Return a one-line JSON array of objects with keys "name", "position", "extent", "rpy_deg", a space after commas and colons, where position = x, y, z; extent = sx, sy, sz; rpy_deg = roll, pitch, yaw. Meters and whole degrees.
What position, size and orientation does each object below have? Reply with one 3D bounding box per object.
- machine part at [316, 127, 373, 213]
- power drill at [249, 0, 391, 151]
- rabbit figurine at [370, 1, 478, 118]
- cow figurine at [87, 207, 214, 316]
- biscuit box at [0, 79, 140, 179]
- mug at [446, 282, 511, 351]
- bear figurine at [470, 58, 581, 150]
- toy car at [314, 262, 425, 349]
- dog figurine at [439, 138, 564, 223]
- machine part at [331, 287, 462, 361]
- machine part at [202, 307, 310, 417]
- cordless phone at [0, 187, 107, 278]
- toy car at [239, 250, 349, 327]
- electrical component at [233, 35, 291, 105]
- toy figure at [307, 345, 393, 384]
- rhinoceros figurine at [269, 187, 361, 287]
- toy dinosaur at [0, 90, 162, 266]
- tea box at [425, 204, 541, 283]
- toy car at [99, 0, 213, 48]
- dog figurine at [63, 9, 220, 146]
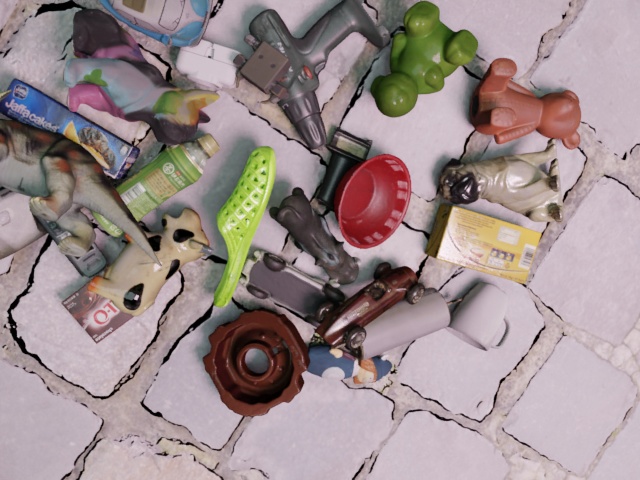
[{"name": "machine part", "position": [0.035, -0.115, 0.911], "extent": [0.084, 0.039, 0.138], "rpy_deg": [19, 92, -17]}, {"name": "power drill", "position": [0.009, -0.290, 0.873], "extent": [0.207, 0.086, 0.232], "rpy_deg": [-34, 97, 6]}, {"name": "rabbit figurine", "position": [0.134, -0.261, 0.847], "extent": [0.121, 0.159, 0.170], "rpy_deg": [40, 72, -7]}, {"name": "cow figurine", "position": [-0.255, 0.031, 0.853], "extent": [0.127, 0.085, 0.195], "rpy_deg": [35, 72, -9]}, {"name": "biscuit box", "position": [-0.390, -0.171, 0.842], "extent": [0.202, 0.063, 0.059], "rpy_deg": [30, 92, -9]}, {"name": "mug", "position": [0.293, 0.136, 0.948], "extent": [0.109, 0.081, 0.107], "rpy_deg": [31, 82, -6]}, {"name": "bear figurine", "position": [0.358, -0.216, 0.892], "extent": [0.196, 0.132, 0.120], "rpy_deg": [6, 84, -1]}, {"name": "toy car", "position": [0.081, 0.100, 0.871], "extent": [0.202, 0.089, 0.053], "rpy_deg": [-29, 139, -29]}, {"name": "dog figurine", "position": [0.316, -0.083, 0.933], "extent": [0.191, 0.121, 0.172], "rpy_deg": [-7, 136, 26]}, {"name": "machine part", "position": [0.131, 0.141, 0.916], "extent": [0.243, 0.079, 0.079], "rpy_deg": [-19, 98, -16]}, {"name": "machine part", "position": [-0.104, 0.201, 0.902], "extent": [0.179, 0.056, 0.179], "rpy_deg": [0, 93, 10]}, {"name": "cordless phone", "position": [-0.431, 0.001, 0.823], "extent": [0.184, 0.089, 0.146], "rpy_deg": [54, 46, -11]}, {"name": "toy car", "position": [-0.041, 0.086, 0.916], "extent": [0.202, 0.056, 0.073], "rpy_deg": [28, 99, -8]}, {"name": "electrical component", "position": [-0.088, -0.257, 0.826], "extent": [0.102, 0.045, 0.078], "rpy_deg": [32, 87, 9]}, {"name": "toy figure", "position": [0.051, 0.220, 0.940], "extent": [0.154, 0.064, 0.058], "rpy_deg": [11, 69, -4]}, {"name": "rhinoceros figurine", "position": [-0.002, -0.003, 0.879], "extent": [0.073, 0.112, 0.190], "rpy_deg": [-43, 119, -5]}, {"name": "toy dinosaur", "position": [-0.397, -0.104, 0.756], "extent": [0.404, 0.131, 0.192], "rpy_deg": [28, 51, -25]}, {"name": "tea box", "position": [0.282, 0.006, 0.937], "extent": [0.170, 0.068, 0.098], "rpy_deg": [18, 94, -7]}, {"name": "toy car", "position": [-0.239, -0.344, 0.762], "extent": [0.162, 0.103, 0.109], "rpy_deg": [21, 106, -10]}, {"name": "dog figurine", "position": [-0.268, -0.243, 0.825], "extent": [0.219, 0.108, 0.191], "rpy_deg": [8, 66, -22]}]
